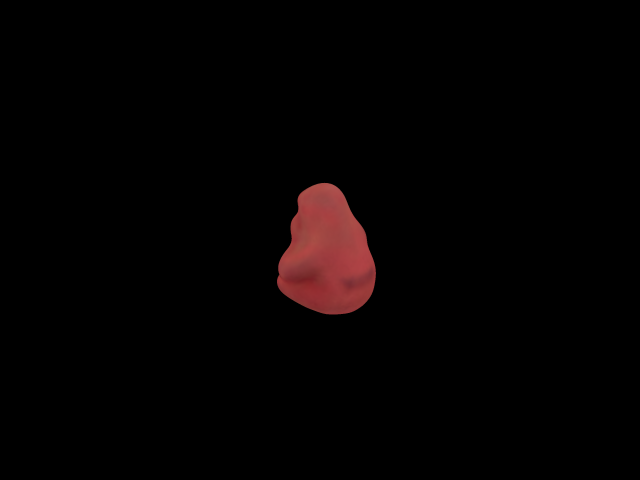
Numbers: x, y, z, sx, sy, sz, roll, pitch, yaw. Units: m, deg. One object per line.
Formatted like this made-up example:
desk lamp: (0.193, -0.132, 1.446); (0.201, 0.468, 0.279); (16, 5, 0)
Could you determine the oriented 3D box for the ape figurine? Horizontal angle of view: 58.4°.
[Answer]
ape figurine: (0.004, 0.001, 0.400); (0.078, 0.092, 0.075); (-22, 39, -30)
